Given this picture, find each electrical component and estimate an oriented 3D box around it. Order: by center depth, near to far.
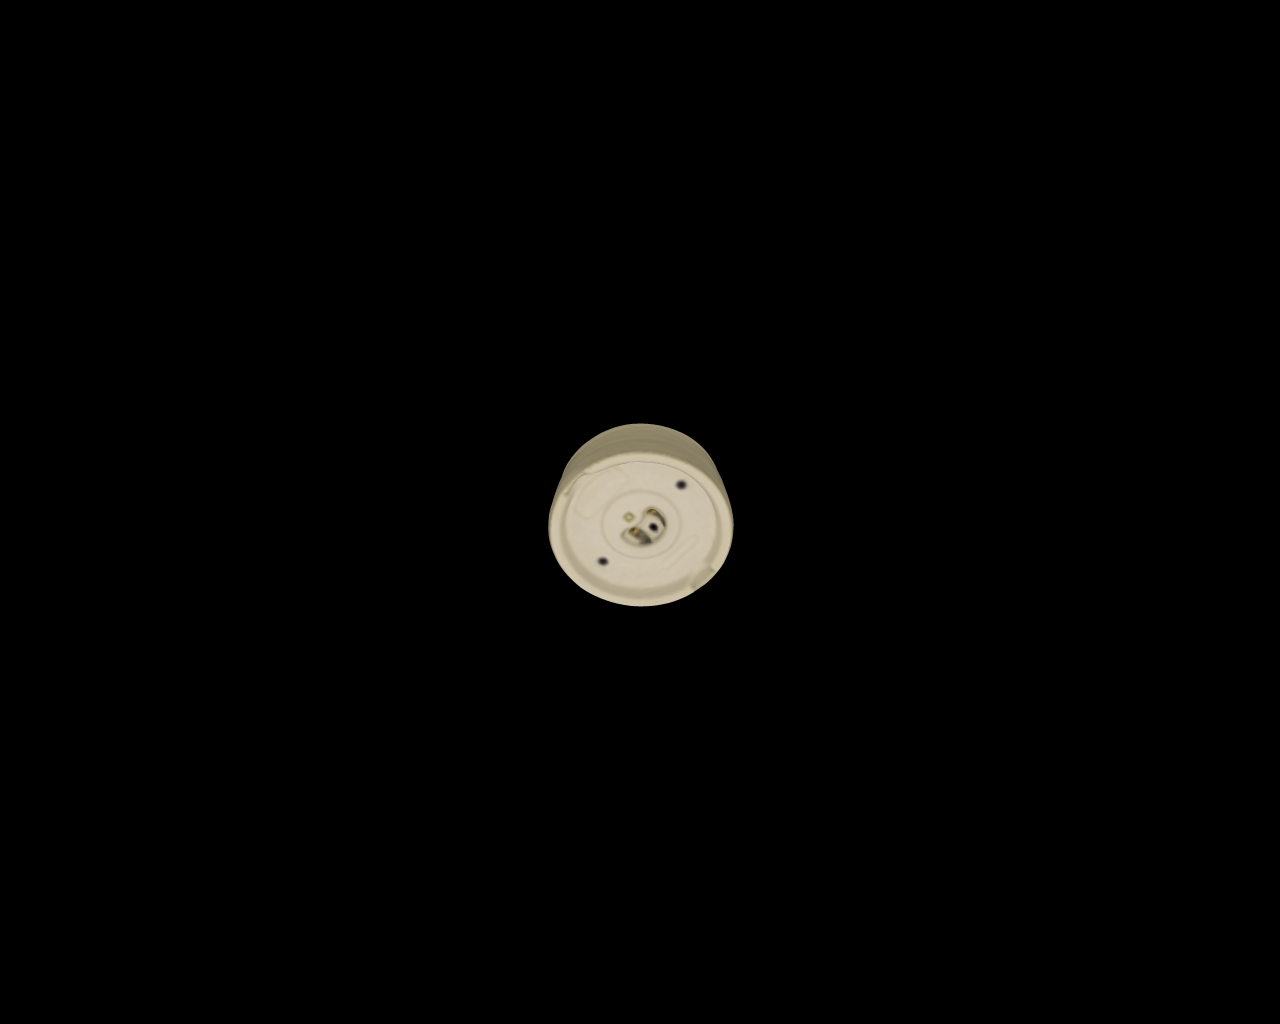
[{"bbox_3d":[0.001,-0.003,0.650,0.108,0.108,0.060,0,30,0],"label":"electrical component"}]
